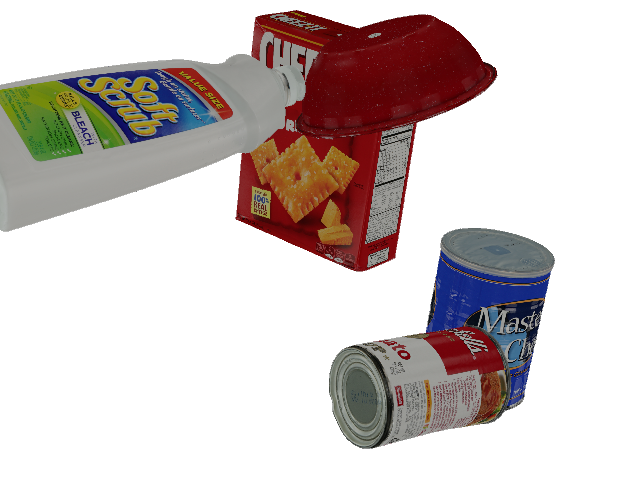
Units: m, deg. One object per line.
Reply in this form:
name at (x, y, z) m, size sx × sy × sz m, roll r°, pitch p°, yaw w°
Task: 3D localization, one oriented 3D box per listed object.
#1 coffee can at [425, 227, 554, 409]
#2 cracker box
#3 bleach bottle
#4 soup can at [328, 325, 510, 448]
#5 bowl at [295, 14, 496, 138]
coffee can at (0.151, 0.071, 0.984) m, size 0.103 × 0.140 × 0.103 m, roll 7°, pitch 21°, yaw -3°
cracker box at (0.004, -0.096, 1.029) m, size 0.164 × 0.214 × 0.071 m, roll 24°, pitch 30°, yaw 33°
bleach bottle at (-0.126, -0.089, 0.765) m, size 0.250 × 0.103 × 0.068 m, roll -21°, pitch -24°, yaw -29°
soup can at (0.065, 0.096, 0.703) m, size 0.102 × 0.068 × 0.069 m, roll -5°, pitch 3°, yaw -33°
bowl at (0.051, -0.134, 0.823) m, size 0.162 × 0.055 × 0.162 m, roll -15°, pitch 20°, yaw 6°
